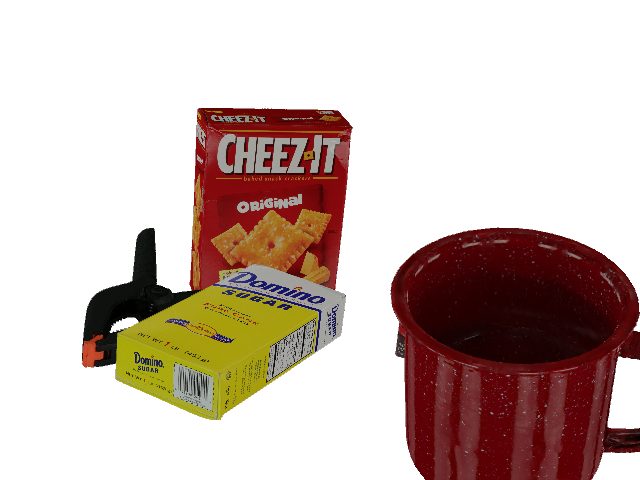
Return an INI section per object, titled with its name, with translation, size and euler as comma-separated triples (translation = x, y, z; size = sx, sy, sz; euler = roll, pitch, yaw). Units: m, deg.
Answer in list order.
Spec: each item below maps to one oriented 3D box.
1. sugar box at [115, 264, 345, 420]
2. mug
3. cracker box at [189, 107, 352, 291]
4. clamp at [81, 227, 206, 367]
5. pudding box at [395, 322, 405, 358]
[sugar box]
translation = -0.063, 0.071, 0.813
size = 0.093, 0.048, 0.175
euler = 18, 27, 26
[mug]
translation = 0.086, 0.055, 0.424
size = 0.117, 0.081, 0.093
euler = 7, 34, 15
[cracker box]
translation = -0.058, -0.036, 1.194
size = 0.164, 0.214, 0.072
euler = -1, 23, -16
[clamp]
translation = -0.163, 0.056, 1.023
size = 0.165, 0.036, 0.209
euler = 27, 35, 25
[pudding box]
translation = 0.140, 0.086, 1.123
size = 0.113, 0.090, 0.039
euler = 9, 21, 12
